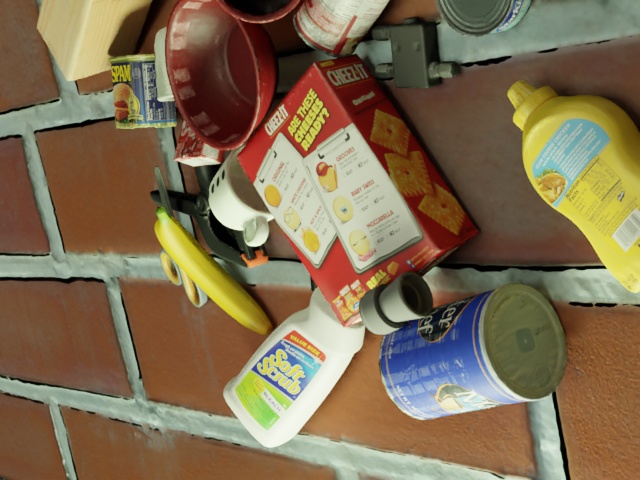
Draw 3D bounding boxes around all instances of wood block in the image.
[{"bbox_3d":[-0.254,-0.284,1.226,0.090,0.090,0.206,59,149,12],"label":"wood block"}]

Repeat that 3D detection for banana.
[{"bbox_3d":[-0.133,0.039,1.256,0.197,0.037,0.070,47,176,-12],"label":"banana"}]

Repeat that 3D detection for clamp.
[{"bbox_3d":[-0.126,-0.054,1.245,0.210,0.036,0.165,46,135,31],"label":"clamp"}]

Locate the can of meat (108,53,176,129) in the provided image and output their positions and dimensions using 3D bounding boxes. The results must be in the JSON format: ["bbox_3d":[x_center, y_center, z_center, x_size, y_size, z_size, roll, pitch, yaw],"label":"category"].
[{"bbox_3d":[-0.207,-0.174,1.252,0.102,0.057,0.084,13,108,61],"label":"can of meat"}]

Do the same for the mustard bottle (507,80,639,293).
[{"bbox_3d":[0.217,-0.057,0.845,0.192,0.058,0.096,50,136,21],"label":"mustard bottle"}]

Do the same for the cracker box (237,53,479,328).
[{"bbox_3d":[0.032,-0.047,1.040,0.214,0.071,0.164,58,136,12],"label":"cracker box"}]

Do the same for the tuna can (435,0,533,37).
[{"bbox_3d":[0.136,-0.214,0.889,0.086,0.033,0.086,21,120,42],"label":"tuna can"}]

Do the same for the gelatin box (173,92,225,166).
[{"bbox_3d":[-0.128,-0.121,1.173,0.089,0.030,0.073,4,79,63],"label":"gelatin box"}]

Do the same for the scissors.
[{"bbox_3d":[-0.187,-0.008,1.314,0.096,0.016,0.202,18,133,52],"label":"scissors"}]

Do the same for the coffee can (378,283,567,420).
[{"bbox_3d":[0.136,0.104,0.967,0.141,0.102,0.103,-23,88,50],"label":"coffee can"}]

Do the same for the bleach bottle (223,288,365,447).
[{"bbox_3d":[-0.020,0.125,1.184,0.103,0.067,0.251,49,134,19],"label":"bleach bottle"}]

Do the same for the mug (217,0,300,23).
[{"bbox_3d":[-0.053,-0.263,0.992,0.093,0.081,0.117,-1,104,5],"label":"mug"}]

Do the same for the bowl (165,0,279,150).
[{"bbox_3d":[-0.090,-0.175,1.076,0.162,0.055,0.162,26,126,44],"label":"bowl"}]

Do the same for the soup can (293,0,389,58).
[{"bbox_3d":[0.027,-0.227,0.980,0.068,0.068,0.102,55,137,17],"label":"soup can"}]

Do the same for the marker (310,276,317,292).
[{"bbox_3d":[-0.008,0.001,1.150,0.020,0.020,0.121,7,111,46],"label":"marker"}]
